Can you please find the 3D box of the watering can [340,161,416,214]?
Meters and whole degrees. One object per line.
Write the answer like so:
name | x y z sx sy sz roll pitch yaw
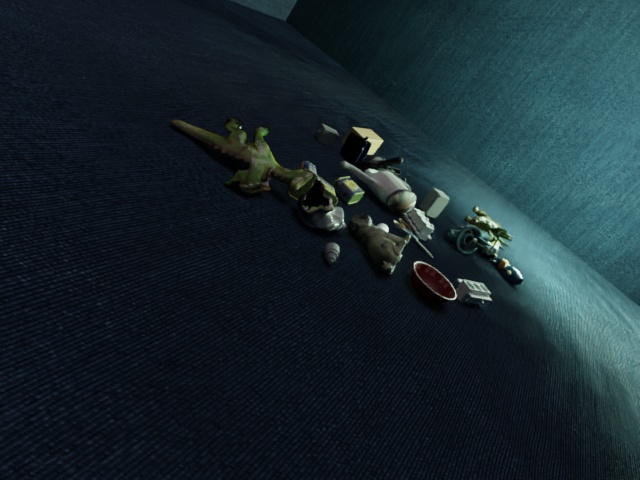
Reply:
watering can | 0.236 -0.205 1.973 0.347 0.102 0.228 9 33 -44

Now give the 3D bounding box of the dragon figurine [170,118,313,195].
dragon figurine | -0.220 -0.224 1.448 0.410 0.119 0.249 9 39 -18

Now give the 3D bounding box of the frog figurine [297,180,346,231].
frog figurine | 0.005 -0.075 1.494 0.139 0.123 0.156 42 -13 33
